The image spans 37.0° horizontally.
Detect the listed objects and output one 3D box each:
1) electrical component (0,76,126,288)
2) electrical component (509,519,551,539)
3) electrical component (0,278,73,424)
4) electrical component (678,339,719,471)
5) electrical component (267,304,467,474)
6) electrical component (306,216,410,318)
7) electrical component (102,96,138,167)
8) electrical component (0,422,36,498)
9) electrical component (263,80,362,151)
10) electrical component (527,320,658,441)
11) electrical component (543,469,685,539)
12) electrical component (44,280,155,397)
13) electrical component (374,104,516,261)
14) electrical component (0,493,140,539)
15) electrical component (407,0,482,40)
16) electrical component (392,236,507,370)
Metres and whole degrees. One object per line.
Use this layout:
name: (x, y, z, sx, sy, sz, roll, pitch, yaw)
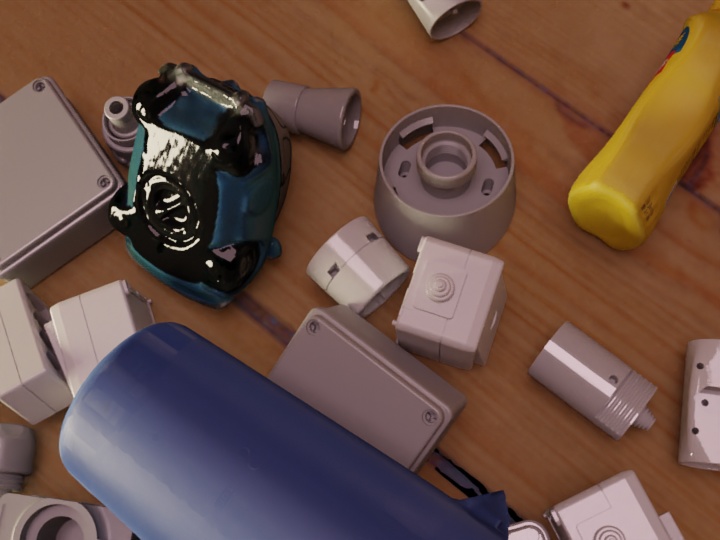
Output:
electrical component: (-0.230, -0.061, 0.758, 0.109, 0.056, 0.108, -36, 74, -3)
electrical component: (0.069, 0.204, 0.654, 0.113, 0.057, 0.078, -17, 74, 2)
electrical component: (-0.241, 0.063, 0.720, 0.076, 0.047, 0.083, -29, 55, -1)
electrical component: (0.242, 0.087, 0.671, 0.079, 0.043, 0.077, 7, 76, 7)
electrical component: (-0.008, 0.095, 0.676, 0.109, 0.056, 0.108, 37, 104, 14)
electrical component: (0.000, 0.000, 0.717, 0.055, 0.055, 0.047, -43, 78, -5)
electrical component: (-0.162, -0.102, 0.758, 0.048, 0.062, 0.048, -2, 75, 6)
electrical component: (-0.240, 0.134, 0.715, 0.043, 0.043, 0.062, 1, 75, 7)
electrical component: (-0.036, -0.112, 0.758, 0.065, 0.044, 0.044, 13, 77, 15)
electrical component: (0.152, 0.074, 0.685, 0.081, 0.043, 0.043, 37, 83, 14)
electrical component: (0.152, 0.156, 0.636, 0.061, 0.096, 0.061, -26, 75, -1)
electrical component: (-0.163, 0.065, 0.715, 0.061, 0.061, 0.096, -20, 74, 1)
electrical component: (0.058, -0.060, 0.733, 0.099, 0.064, 0.099, -1, 62, 2)
electrical component: (-0.141, 0.206, 0.676, 0.186, 0.060, 0.105, 6, 76, 8)
electrical component: (0.066, -0.217, 0.771, 0.079, 0.044, 0.077, -29, 74, -1)
electrical component: (0.059, 0.022, 0.682, 0.061, 0.096, 0.061, 18, 78, 8)
